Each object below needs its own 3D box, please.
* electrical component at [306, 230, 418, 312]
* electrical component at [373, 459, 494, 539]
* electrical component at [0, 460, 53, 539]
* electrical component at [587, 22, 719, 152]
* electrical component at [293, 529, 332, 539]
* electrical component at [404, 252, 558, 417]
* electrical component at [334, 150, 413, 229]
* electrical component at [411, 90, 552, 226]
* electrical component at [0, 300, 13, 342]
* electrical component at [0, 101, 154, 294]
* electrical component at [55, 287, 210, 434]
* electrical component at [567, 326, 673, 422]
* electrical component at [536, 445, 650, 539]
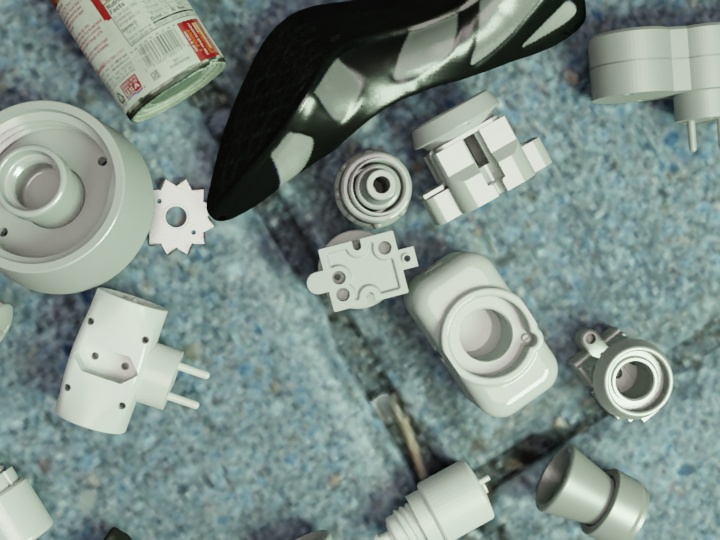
[{"bbox_3d":[0.000,0.000,0.639,0.066,0.055,0.048,-15,93,-4],"label":"electrical component"},{"bbox_3d":[0.045,0.147,0.654,0.078,0.040,0.040,-28,93,-4],"label":"electrical component"},{"bbox_3d":[-0.215,0.134,0.633,0.040,0.040,0.078,-31,93,-3],"label":"electrical component"},{"bbox_3d":[0.209,-0.109,0.655,0.138,0.052,0.073,-5,91,-5],"label":"electrical component"},{"bbox_3d":[-0.026,0.192,0.647,0.045,0.045,0.055,-27,94,-4],"label":"electrical component"},{"bbox_3d":[0.072,0.038,0.644,0.054,0.059,0.095,-35,94,-3],"label":"electrical component"},{"bbox_3d":[0.010,-0.049,0.636,0.048,0.062,0.048,0,91,-4],"label":"electrical component"},{"bbox_3d":[0.066,-0.070,0.643,0.078,0.058,0.057,-30,96,-3],"label":"electrical component"},{"bbox_3d":[-0.239,0.024,0.627,0.062,0.048,0.048,38,88,2],"label":"electrical component"},{"bbox_3d":[-0.177,-0.044,0.610,0.108,0.060,0.108,0,80,3],"label":"electrical component"},{"bbox_3d":[-0.130,0.059,0.636,0.079,0.043,0.077,19,90,-4],"label":"electrical component"},{"bbox_3d":[0.161,0.064,0.654,0.048,0.055,0.066,-38,94,-3],"label":"electrical component"},{"bbox_3d":[0.143,0.139,0.660,0.055,0.045,0.045,28,89,-5],"label":"electrical component"}]
